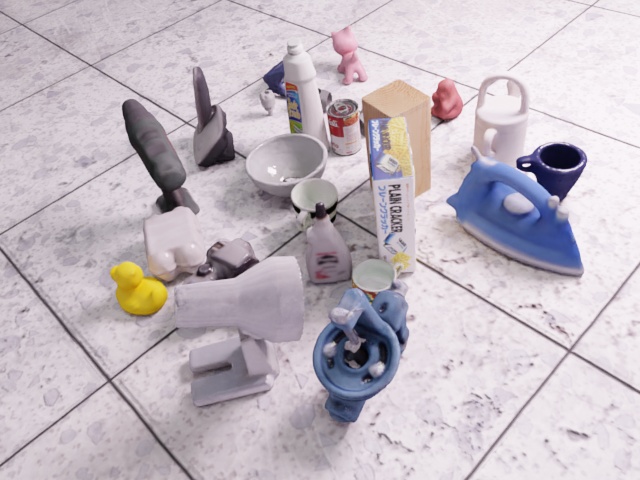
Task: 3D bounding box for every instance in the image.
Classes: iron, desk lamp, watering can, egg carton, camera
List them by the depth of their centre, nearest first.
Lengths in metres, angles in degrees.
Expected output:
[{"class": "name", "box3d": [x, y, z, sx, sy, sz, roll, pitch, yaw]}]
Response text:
[{"class": "desk lamp", "box3d": [-0.111, 0.126, 0.812, 0.203, 0.214, 0.117, -15, 46, -4]}, {"class": "camera", "box3d": [-0.135, 0.070, 0.949, 0.136, 0.101, 0.143, 24, 55, 29]}, {"class": "iron", "box3d": [0.338, -0.055, 0.956, 0.119, 0.142, 0.257, -35, 50, -22]}, {"class": "egg carton", "box3d": [-0.268, 0.005, 1.058, 0.107, 0.069, 0.150, -19, 46, -8]}, {"class": "watering can", "box3d": [0.347, -0.240, 1.096, 0.100, 0.194, 0.173, 1, 47, 11]}]

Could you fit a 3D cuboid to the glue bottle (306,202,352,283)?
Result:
[{"class": "glue bottle", "box3d": [0.009, 0.003, 0.937, 0.078, 0.173, 0.037, -9, 46, 2]}]

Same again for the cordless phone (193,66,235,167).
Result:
[{"class": "cordless phone", "box3d": [-0.249, -0.265, 1.234, 0.094, 0.185, 0.147, -16, 46, -5]}]

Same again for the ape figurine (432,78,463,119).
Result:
[{"class": "ape figurine", "box3d": [0.274, -0.311, 1.249, 0.076, 0.092, 0.078, 1, 47, 12]}]

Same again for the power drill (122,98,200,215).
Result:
[{"class": "power drill", "box3d": [-0.308, -0.140, 1.108, 0.076, 0.209, 0.229, -28, 48, -16]}]

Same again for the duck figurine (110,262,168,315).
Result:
[{"class": "duck figurine", "box3d": [-0.317, 0.076, 0.987, 0.104, 0.086, 0.078, 18, 52, 25]}]

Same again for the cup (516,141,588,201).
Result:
[{"class": "cup", "box3d": [0.412, -0.115, 1.034, 0.117, 0.095, 0.091, 0, 47, 10]}]

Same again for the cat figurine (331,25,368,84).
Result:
[{"class": "cat figurine", "box3d": [0.070, -0.468, 1.419, 0.067, 0.118, 0.127, -16, 46, -5]}]

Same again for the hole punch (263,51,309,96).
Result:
[{"class": "hole punch", "box3d": [-0.083, -0.415, 1.414, 0.100, 0.091, 0.109, 22, 54, 28]}]

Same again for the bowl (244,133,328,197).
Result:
[{"class": "bowl", "box3d": [-0.062, -0.139, 1.156, 0.167, 0.075, 0.167, -5, 46, 5]}]

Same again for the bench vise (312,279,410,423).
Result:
[{"class": "bench vise", "box3d": [0.054, 0.117, 0.787, 0.121, 0.220, 0.207, 4, 47, 14]}]
